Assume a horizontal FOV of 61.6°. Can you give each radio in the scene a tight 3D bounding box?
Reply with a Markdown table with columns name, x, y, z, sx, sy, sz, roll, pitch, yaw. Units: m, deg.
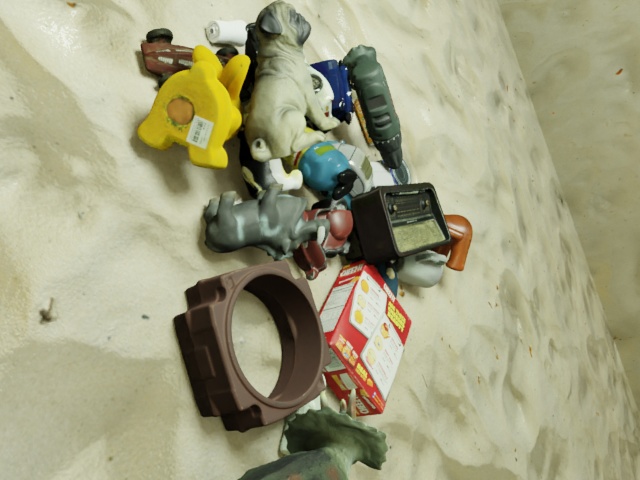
| name | x | y | z | sx | sy | sz | roll | pitch | yaw |
| --- | --- | --- | --- | --- | --- | --- | --- | --- | --- |
| radio | 0.156 | -0.036 | 1.006 | 0.229 | 0.073 | 0.131 | -11 | 84 | -54 |

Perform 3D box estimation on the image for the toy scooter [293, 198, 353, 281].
| name | x | y | z | sx | sy | sz | roll | pitch | yaw |
| --- | --- | --- | --- | --- | --- | --- | --- | --- | --- |
| toy scooter | -0.002 | -0.003 | 0.907 | 0.184 | 0.075 | 0.135 | -7 | 79 | -50 |

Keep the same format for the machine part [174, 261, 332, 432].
| name | x | y | z | sx | sy | sz | roll | pitch | yaw |
| --- | --- | --- | --- | --- | --- | --- | --- | --- | --- |
| machine part | -0.082 | 0.136 | 0.727 | 0.201 | 0.087 | 0.201 | -10 | 81 | -55 |

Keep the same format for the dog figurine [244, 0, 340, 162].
| name | x | y | z | sx | sy | sz | roll | pitch | yaw |
| --- | --- | --- | --- | --- | --- | --- | --- | --- | --- |
| dog figurine | -0.067 | -0.222 | 0.751 | 0.172 | 0.121 | 0.190 | -60 | 136 | -54 |

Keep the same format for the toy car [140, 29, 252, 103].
| name | x | y | z | sx | sy | sz | roll | pitch | yaw |
| --- | --- | --- | --- | --- | --- | --- | --- | --- | --- |
| toy car | -0.180 | -0.265 | 0.824 | 0.202 | 0.053 | 0.089 | -6 | 81 | -54 |

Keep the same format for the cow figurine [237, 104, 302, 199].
| name | x | y | z | sx | sy | sz | roll | pitch | yaw |
| --- | --- | --- | --- | --- | --- | --- | --- | --- | --- |
| cow figurine | -0.100 | -0.143 | 0.858 | 0.098 | 0.068 | 0.167 | -19 | 88 | -48 |

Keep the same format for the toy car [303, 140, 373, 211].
| name | x | y | z | sx | sy | sz | roll | pitch | yaw |
| --- | --- | --- | --- | --- | --- | --- | --- | --- | --- |
| toy car | 0.045 | -0.120 | 1.002 | 0.161 | 0.103 | 0.109 | 50 | 41 | -21 |

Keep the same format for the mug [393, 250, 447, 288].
| name | x | y | z | sx | sy | sz | roll | pitch | yaw |
| --- | --- | --- | --- | --- | --- | --- | --- | --- | --- |
| mug | 0.202 | 0.053 | 1.124 | 0.107 | 0.110 | 0.081 | 11 | 70 | -35 |

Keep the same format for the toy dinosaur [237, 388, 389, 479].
| name | x | y | z | sx | sy | sz | roll | pitch | yaw |
| --- | --- | --- | --- | --- | --- | --- | --- | --- | --- |
| toy dinosaur | -0.054 | 0.314 | 0.607 | 0.405 | 0.131 | 0.192 | -18 | 98 | -43 |

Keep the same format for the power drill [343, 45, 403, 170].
| name | x | y | z | sx | sy | sz | roll | pitch | yaw |
| --- | --- | --- | --- | --- | --- | --- | --- | --- | --- |
| power drill | 0.108 | -0.280 | 1.091 | 0.231 | 0.086 | 0.207 | 61 | 19 | -48 |

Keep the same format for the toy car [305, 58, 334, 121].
| name | x | y | z | sx | sy | sz | roll | pitch | yaw |
| --- | --- | --- | --- | --- | --- | --- | --- | --- | --- |
| toy car | -0.034 | -0.285 | 0.940 | 0.056 | 0.073 | 0.202 | -20 | 61 | -15 |

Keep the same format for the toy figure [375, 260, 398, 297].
| name | x | y | z | sx | sy | sz | roll | pitch | yaw |
| --- | --- | --- | --- | --- | --- | --- | --- | --- | --- |
| toy figure | 0.126 | 0.049 | 1.054 | 0.057 | 0.064 | 0.154 | 29 | 52 | -40 |

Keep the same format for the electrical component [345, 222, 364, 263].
| name | x | y | z | sx | sy | sz | roll | pitch | yaw |
| --- | --- | --- | --- | --- | --- | --- | --- | --- | --- |
| electrical component | 0.070 | 0.003 | 1.006 | 0.045 | 0.078 | 0.102 | -14 | 78 | -30 |

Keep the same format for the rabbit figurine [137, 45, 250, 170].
| name | x | y | z | sx | sy | sz | roll | pitch | yaw |
| --- | --- | --- | --- | --- | --- | --- | --- | --- | --- |
| rabbit figurine | -0.160 | -0.187 | 0.756 | 0.173 | 0.122 | 0.162 | -29 | 133 | -76 |

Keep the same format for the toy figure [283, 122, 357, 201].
| name | x | y | z | sx | sy | sz | roll | pitch | yaw |
| --- | --- | --- | --- | --- | --- | --- | --- | --- | --- |
| toy figure | -0.012 | -0.139 | 0.910 | 0.180 | 0.082 | 0.089 | 41 | 13 | 25 |

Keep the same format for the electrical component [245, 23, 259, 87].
| name | x | y | z | sx | sy | sz | roll | pitch | yaw |
| --- | --- | --- | --- | --- | --- | --- | --- | --- | --- |
| electrical component | -0.079 | -0.274 | 0.890 | 0.058 | 0.115 | 0.134 | -20 | 75 | -12 |

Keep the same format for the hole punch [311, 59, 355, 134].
| name | x | y | z | sx | sy | sz | roll | pitch | yaw |
| --- | --- | --- | --- | --- | --- | --- | --- | --- | --- |
| hole punch | -0.004 | -0.270 | 1.006 | 0.092 | 0.116 | 0.142 | 14 | 62 | -40 |

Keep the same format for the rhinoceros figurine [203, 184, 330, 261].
| name | x | y | z | sx | sy | sz | roll | pitch | yaw |
| --- | --- | --- | --- | --- | --- | --- | --- | --- | --- |
| rhinoceros figurine | -0.073 | -0.023 | 0.778 | 0.190 | 0.073 | 0.112 | -4 | 84 | -30 |

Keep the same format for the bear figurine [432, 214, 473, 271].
| name | x | y | z | sx | sy | sz | roll | pitch | yaw |
| --- | --- | --- | --- | --- | --- | --- | --- | --- | --- |
| bear figurine | 0.245 | -0.020 | 1.220 | 0.196 | 0.120 | 0.131 | 12 | 106 | -22 |
